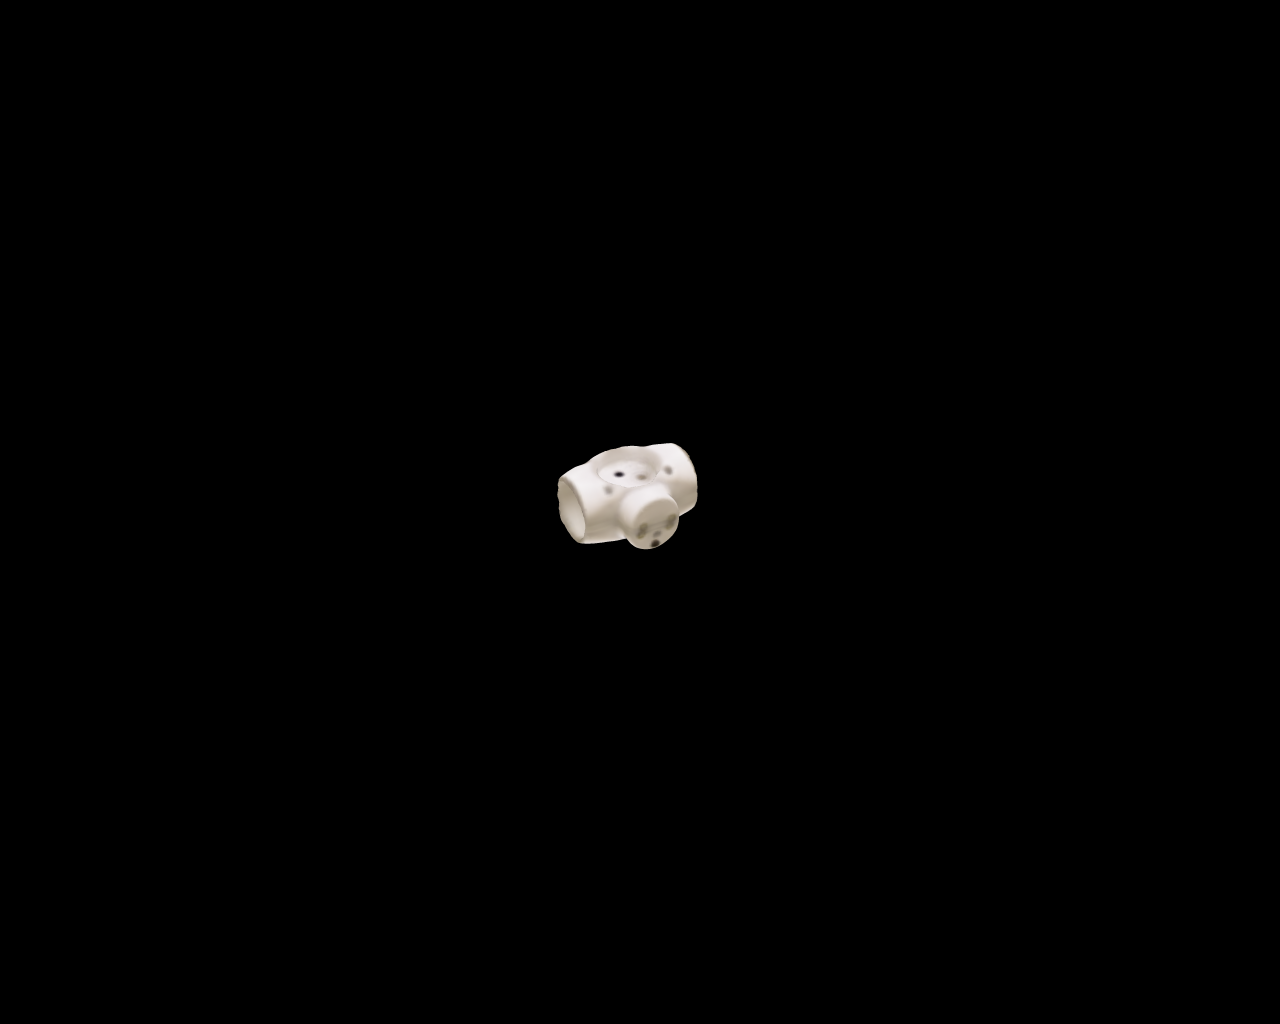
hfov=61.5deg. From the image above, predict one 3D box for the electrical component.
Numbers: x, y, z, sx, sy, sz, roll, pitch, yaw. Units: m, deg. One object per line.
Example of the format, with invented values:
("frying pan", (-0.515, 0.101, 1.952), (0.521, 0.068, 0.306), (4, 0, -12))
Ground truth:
("electrical component", (0.001, -0.003, 0.650), (0.077, 0.044, 0.079), (-17, 40, -22))
